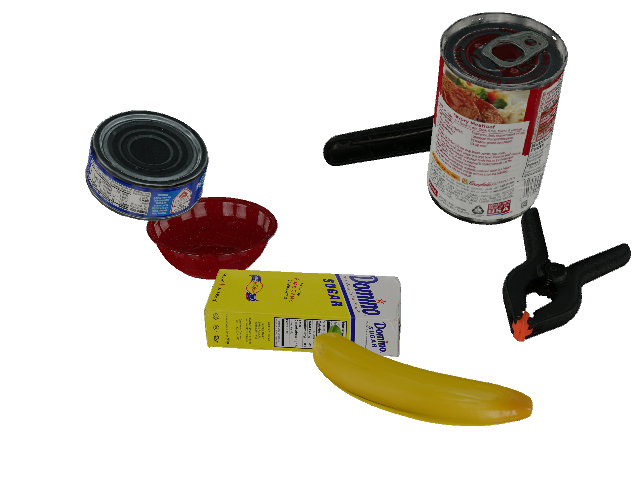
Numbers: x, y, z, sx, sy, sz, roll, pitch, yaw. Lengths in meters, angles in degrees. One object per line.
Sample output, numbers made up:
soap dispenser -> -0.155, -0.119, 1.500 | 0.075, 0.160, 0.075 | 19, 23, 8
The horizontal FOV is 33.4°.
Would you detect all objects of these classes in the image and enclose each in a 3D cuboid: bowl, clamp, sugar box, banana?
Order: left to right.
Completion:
bowl -> -0.134, 0.003, 1.328 | 0.162, 0.055, 0.162 | 1, 27, -1
sugar box -> -0.014, 0.065, 0.989 | 0.176, 0.048, 0.093 | 0, 24, 4
banana -> 0.060, 0.101, 0.801 | 0.198, 0.037, 0.069 | 19, 37, 39
clamp -> 0.130, -0.085, 0.884 | 0.209, 0.036, 0.165 | -28, 41, -28
clamp -> 0.232, 0.032, 1.107 | 0.120, 0.039, 0.171 | 27, 50, 30

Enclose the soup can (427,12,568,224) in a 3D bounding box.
soup can -> 0.097, -0.067, 0.603 | 0.068, 0.068, 0.102 | 0, -44, -1

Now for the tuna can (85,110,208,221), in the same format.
tuna can -> -0.125, -0.055, 0.770 | 0.086, 0.034, 0.086 | 10, 43, -10
